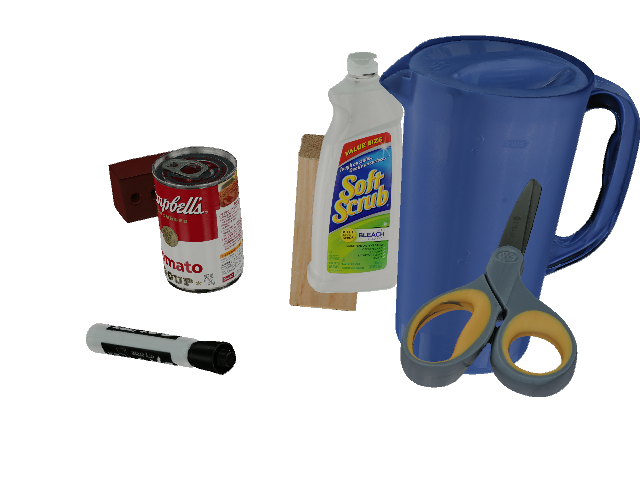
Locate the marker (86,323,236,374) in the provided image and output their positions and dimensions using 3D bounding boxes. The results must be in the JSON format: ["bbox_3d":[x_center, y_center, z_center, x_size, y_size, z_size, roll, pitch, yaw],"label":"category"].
[{"bbox_3d":[-0.097,0.065,0.643,0.121,0.020,0.020,3,2,40],"label":"marker"}]

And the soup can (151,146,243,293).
[{"bbox_3d":[-0.099,-0.017,0.872,0.068,0.102,0.068,-1,32,0],"label":"soup can"}]

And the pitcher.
[{"bbox_3d":[0.131,-0.023,0.806,0.144,0.243,0.149,-19,36,-35],"label":"pitcher"}]

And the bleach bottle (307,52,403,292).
[{"bbox_3d":[0.035,-0.070,1.116,0.102,0.251,0.068,-2,25,-3],"label":"bleach bottle"}]

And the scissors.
[{"bbox_3d":[0.116,0.023,0.585,0.096,0.016,0.201,21,40,28],"label":"scissors"}]

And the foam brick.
[{"bbox_3d":[-0.187,-0.060,1.170,0.078,0.053,0.051,-15,30,-18],"label":"foam brick"}]

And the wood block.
[{"bbox_3d":[0.012,-0.024,1.379,0.090,0.206,0.090,5,25,1],"label":"wood block"}]
